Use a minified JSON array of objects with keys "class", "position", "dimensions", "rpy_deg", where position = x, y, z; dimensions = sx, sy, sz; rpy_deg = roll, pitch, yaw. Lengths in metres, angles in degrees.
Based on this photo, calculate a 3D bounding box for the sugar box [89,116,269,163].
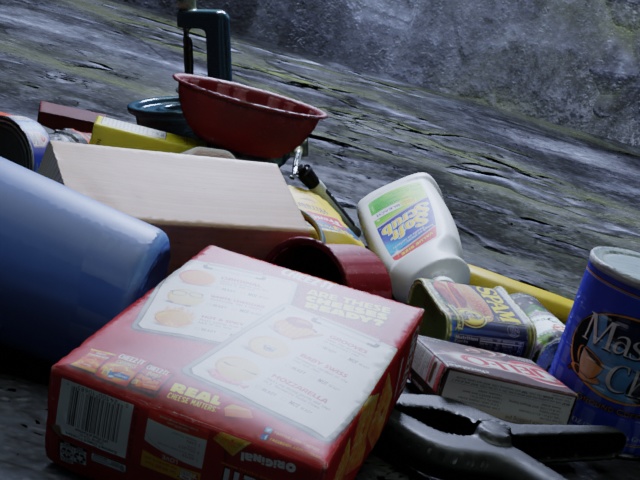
[{"class":"sugar box","position":[-0.145,-0.056,1.060],"dimensions":[0.176,0.093,0.048],"rpy_deg":[13,17,-8]}]

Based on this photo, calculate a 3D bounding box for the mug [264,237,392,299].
[{"class":"mug","position":[-0.003,0.047,0.883],"dimensions":[0.117,0.093,0.081],"rpy_deg":[-16,-9,33]}]

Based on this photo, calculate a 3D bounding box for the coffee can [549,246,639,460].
[{"class":"coffee can","position":[0.244,0.089,0.855],"dimensions":[0.102,0.140,0.103],"rpy_deg":[15,16,-4]}]

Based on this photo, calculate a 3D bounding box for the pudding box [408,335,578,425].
[{"class":"pudding box","position":[0.130,0.112,0.833],"dimensions":[0.113,0.039,0.090],"rpy_deg":[11,7,-14]}]

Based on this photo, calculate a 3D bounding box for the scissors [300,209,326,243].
[{"class":"scissors","position":[-0.011,0.049,0.952],"dimensions":[0.096,0.016,0.202],"rpy_deg":[-24,51,-4]}]

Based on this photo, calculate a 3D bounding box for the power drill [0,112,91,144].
[{"class":"power drill","position":[-0.317,-0.107,1.103],"dimensions":[0.187,0.057,0.184],"rpy_deg":[20,4,6]}]

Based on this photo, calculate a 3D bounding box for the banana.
[{"class":"banana","position":[0.197,0.056,1.112],"dimensions":[0.198,0.037,0.069],"rpy_deg":[21,17,17]}]

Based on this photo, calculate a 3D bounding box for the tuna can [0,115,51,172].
[{"class":"tuna can","position":[-0.289,-0.074,0.995],"dimensions":[0.086,0.086,0.033],"rpy_deg":[24,15,25]}]

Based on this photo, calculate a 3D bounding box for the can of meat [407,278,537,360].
[{"class":"can of meat","position":[0.128,0.076,0.934],"dimensions":[0.083,0.057,0.102],"rpy_deg":[8,21,-17]}]

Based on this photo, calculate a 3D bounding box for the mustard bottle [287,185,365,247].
[{"class":"mustard bottle","position":[-0.007,0.001,1.064],"dimensions":[0.096,0.058,0.192],"rpy_deg":[16,15,-21]}]

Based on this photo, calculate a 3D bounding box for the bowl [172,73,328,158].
[{"class":"bowl","position":[-0.076,-0.122,1.079],"dimensions":[0.162,0.055,0.162],"rpy_deg":[15,12,-4]}]

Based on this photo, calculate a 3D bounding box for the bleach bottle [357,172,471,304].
[{"class":"bleach bottle","position":[0.106,0.007,1.097],"dimensions":[0.102,0.068,0.251],"rpy_deg":[-23,22,0]}]

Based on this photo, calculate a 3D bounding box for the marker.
[{"class":"marker","position":[0.009,-0.041,1.173],"dimensions":[0.020,0.020,0.121],"rpy_deg":[36,-11,50]}]

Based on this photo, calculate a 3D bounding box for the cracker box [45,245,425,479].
[{"class":"cracker box","position":[-0.042,0.087,0.659],"dimensions":[0.164,0.072,0.213],"rpy_deg":[17,23,14]}]

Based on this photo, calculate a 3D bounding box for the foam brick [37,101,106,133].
[{"class":"foam brick","position":[-0.288,-0.122,1.226],"dimensions":[0.078,0.051,0.053],"rpy_deg":[11,17,-15]}]

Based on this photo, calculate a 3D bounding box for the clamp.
[{"class":"clamp","position":[0.123,0.143,0.740],"dimensions":[0.210,0.036,0.164],"rpy_deg":[17,15,14]}]

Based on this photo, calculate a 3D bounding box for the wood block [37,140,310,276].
[{"class":"wood block","position":[-0.126,-0.012,0.881],"dimensions":[0.205,0.090,0.091],"rpy_deg":[3,44,-33]}]

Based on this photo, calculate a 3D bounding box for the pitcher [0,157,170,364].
[{"class":"pitcher","position":[-0.233,0.010,0.709],"dimensions":[0.243,0.149,0.145],"rpy_deg":[21,3,1]}]
